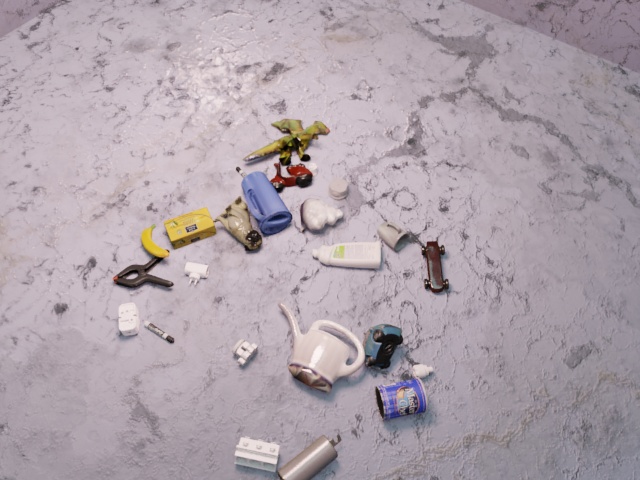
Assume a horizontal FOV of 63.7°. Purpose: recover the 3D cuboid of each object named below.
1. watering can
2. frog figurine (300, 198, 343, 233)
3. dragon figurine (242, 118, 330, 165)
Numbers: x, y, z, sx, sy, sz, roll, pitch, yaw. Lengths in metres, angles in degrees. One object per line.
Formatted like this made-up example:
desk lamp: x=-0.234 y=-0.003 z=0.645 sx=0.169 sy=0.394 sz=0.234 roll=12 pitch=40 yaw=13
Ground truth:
watering can: x=-0.029 y=0.351 z=1.678 sx=0.349 sy=0.101 sz=0.229 roll=23 pitch=59 yaw=16
frog figurine: x=0.006 y=-0.099 z=1.966 sx=0.159 sy=0.120 sz=0.141 roll=-4 pitch=38 yaw=7
dragon figurine: x=-0.145 y=-0.439 z=2.205 sx=0.411 sy=0.119 sz=0.248 roll=-10 pitch=42 yaw=-12
